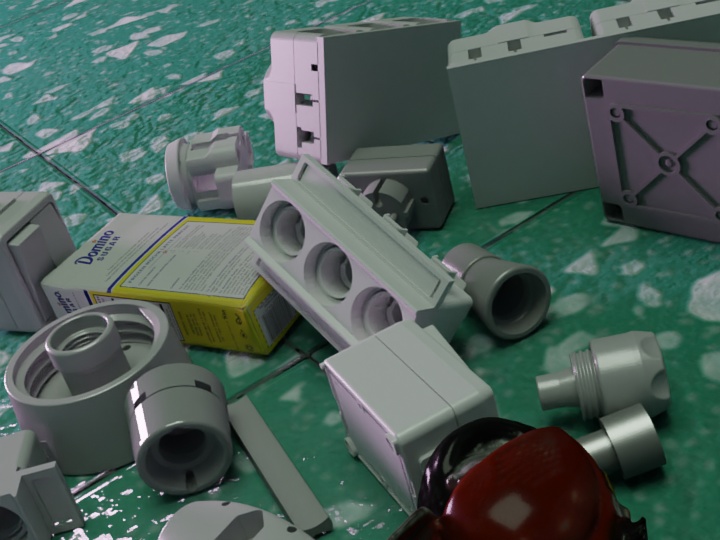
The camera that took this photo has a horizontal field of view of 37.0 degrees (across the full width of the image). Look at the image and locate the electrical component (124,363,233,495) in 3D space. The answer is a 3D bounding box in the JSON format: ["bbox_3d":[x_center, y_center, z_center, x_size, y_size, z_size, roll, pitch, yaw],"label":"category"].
[{"bbox_3d":[-0.095,0.085,0.570,0.055,0.055,0.047,-19,35,-5],"label":"electrical component"}]

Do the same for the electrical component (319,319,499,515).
[{"bbox_3d":[0.033,0.075,0.520,0.061,0.061,0.096,-26,33,-16],"label":"electrical component"}]

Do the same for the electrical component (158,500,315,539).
[{"bbox_3d":[-0.060,0.145,0.468,0.077,0.043,0.079,11,40,37],"label":"electrical component"}]

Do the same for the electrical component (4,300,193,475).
[{"bbox_3d":[-0.154,0.060,0.629,0.108,0.060,0.108,-12,31,7],"label":"electrical component"}]

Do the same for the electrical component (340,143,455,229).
[{"bbox_3d":[0.020,-0.047,0.733,0.066,0.047,0.076,-1,35,23],"label":"electrical component"}]

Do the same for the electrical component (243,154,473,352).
[{"bbox_3d":[0.000,0.000,0.614,0.121,0.078,0.063,42,29,28],"label":"electrical component"}]

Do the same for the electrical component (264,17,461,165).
[{"bbox_3d":[0.005,-0.138,0.805,0.062,0.089,0.150,15,24,41],"label":"electrical component"}]

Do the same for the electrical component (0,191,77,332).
[{"bbox_3d":[-0.236,-0.011,0.746,0.061,0.096,0.061,1,36,25],"label":"electrical component"}]

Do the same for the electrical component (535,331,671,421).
[{"bbox_3d":[0.119,0.055,0.530,0.062,0.043,0.043,-12,31,9],"label":"electrical component"}]

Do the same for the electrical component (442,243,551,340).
[{"bbox_3d":[0.075,0.009,0.627,0.044,0.044,0.065,-26,28,-16],"label":"electrical component"}]

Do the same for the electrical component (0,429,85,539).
[{"bbox_3d":[-0.190,0.120,0.568,0.081,0.042,0.063,-15,29,1],"label":"electrical component"}]

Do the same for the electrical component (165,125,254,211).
[{"bbox_3d":[-0.116,-0.077,0.835,0.057,0.058,0.078,-8,32,6],"label":"electrical component"}]

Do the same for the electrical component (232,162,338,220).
[{"bbox_3d":[-0.048,-0.057,0.784,0.081,0.043,0.043,-7,32,13],"label":"electrical component"}]

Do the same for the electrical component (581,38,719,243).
[{"bbox_3d":[0.198,-0.077,0.643,0.109,0.108,0.056,16,46,41],"label":"electrical component"}]

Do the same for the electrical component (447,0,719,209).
[{"bbox_3d":[0.160,-0.117,0.727,0.186,0.105,0.060,-10,32,10],"label":"electrical component"}]
